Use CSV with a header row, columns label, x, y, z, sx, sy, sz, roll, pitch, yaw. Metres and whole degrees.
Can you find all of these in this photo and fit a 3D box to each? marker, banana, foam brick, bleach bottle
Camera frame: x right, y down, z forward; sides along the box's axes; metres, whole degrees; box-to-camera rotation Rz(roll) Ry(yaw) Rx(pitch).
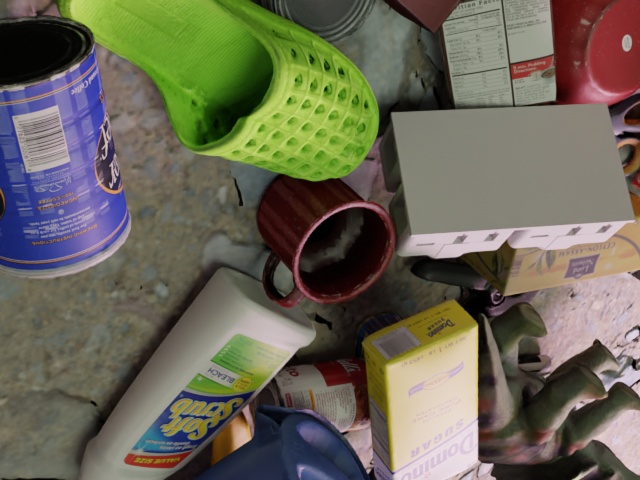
label,x,y,z,sx,sy,sz,roll,pitch,yaw
marker,0.194,0.133,1.122,0.120,0.020,0.020,0,119,-32
banana,-0.100,0.230,0.988,0.069,0.037,0.198,12,113,-37
foam brick,0.082,-0.205,0.801,0.051,0.053,0.078,33,98,-41
bleach bottle,-0.118,0.144,0.904,0.102,0.068,0.251,28,105,-42

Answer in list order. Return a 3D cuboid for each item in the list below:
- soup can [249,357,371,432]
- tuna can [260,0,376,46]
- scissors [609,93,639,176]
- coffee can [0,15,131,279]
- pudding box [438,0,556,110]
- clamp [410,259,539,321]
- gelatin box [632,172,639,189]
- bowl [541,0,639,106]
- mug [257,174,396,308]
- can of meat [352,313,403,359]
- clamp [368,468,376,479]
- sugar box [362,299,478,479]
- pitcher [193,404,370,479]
label,x,y,z,sx,sy,sz,roll,pitch,yaw
soup can,-0.006,0.146,0.970,0.102,0.069,0.068,-4,122,-29
tuna can,-0.002,-0.185,0.775,0.086,0.034,0.086,-16,127,-23
scissors,0.253,-0.095,1.009,0.201,0.016,0.096,-12,125,-26
coffee can,-0.185,-0.060,0.695,0.102,0.103,0.140,-20,128,-21
pudding box,0.142,-0.158,0.860,0.090,0.039,0.113,-9,128,7
clamp,0.157,0.057,1.034,0.171,0.039,0.120,-13,127,-26
gelatin box,0.362,-0.071,1.079,0.089,0.030,0.073,17,110,-48
bowl,0.248,-0.176,0.916,0.161,0.055,0.162,-13,120,-23
mug,-0.006,0.001,0.864,0.093,0.082,0.117,27,103,-41
can of meat,0.071,0.130,0.997,0.057,0.084,0.102,-9,124,-28
clamp,0.105,0.205,1.096,0.164,0.036,0.210,5,110,-48
sugar box,0.090,0.144,0.929,0.093,0.048,0.176,-22,128,-17
pitcher,-0.072,0.264,0.907,0.243,0.149,0.144,-34,136,21
